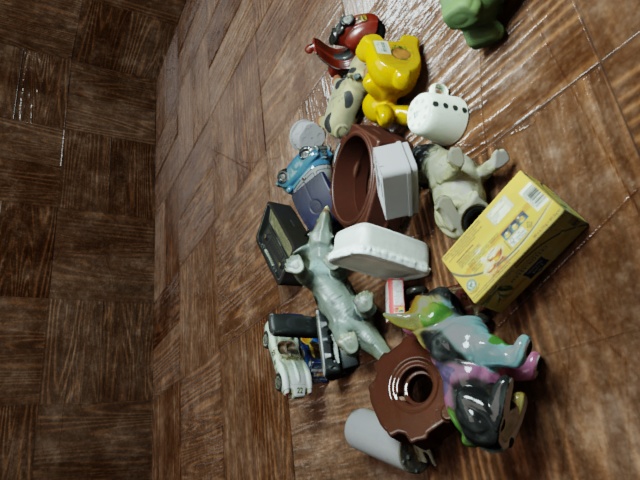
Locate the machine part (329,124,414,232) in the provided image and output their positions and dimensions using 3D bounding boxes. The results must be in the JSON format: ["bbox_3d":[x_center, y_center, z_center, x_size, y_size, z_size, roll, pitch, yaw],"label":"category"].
[{"bbox_3d":[0.095,-0.116,1.055,0.201,0.087,0.201,-127,44,-58],"label":"machine part"}]

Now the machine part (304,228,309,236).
[{"bbox_3d":[-0.003,-0.004,1.285,0.084,0.039,0.139,-43,45,39],"label":"machine part"}]

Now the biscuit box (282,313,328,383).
[{"bbox_3d":[-0.038,0.250,1.265,0.203,0.063,0.059,47,123,54],"label":"biscuit box"}]

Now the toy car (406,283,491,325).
[{"bbox_3d":[0.200,0.106,0.878,0.202,0.053,0.089,-27,64,56],"label":"toy car"}]

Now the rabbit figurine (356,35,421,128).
[{"bbox_3d":[0.137,-0.288,1.045,0.173,0.122,0.162,116,140,-56],"label":"rabbit figurine"}]

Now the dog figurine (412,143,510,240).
[{"bbox_3d":[0.208,-0.074,0.875,0.191,0.121,0.172,-159,80,-75],"label":"dog figurine"}]

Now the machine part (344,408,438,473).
[{"bbox_3d":[0.117,0.349,0.945,0.243,0.079,0.079,-11,74,61],"label":"machine part"}]

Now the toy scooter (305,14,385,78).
[{"bbox_3d":[0.047,-0.432,1.185,0.184,0.135,0.075,-42,47,48],"label":"toy scooter"}]

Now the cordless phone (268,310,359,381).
[{"bbox_3d":[-0.019,0.214,1.114,0.089,0.184,0.146,-36,53,48],"label":"cordless phone"}]

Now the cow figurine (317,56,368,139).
[{"bbox_3d":[0.068,-0.314,1.176,0.194,0.085,0.127,-66,27,24],"label":"cow figurine"}]

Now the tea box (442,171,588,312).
[{"bbox_3d":[0.261,0.004,0.736,0.169,0.068,0.098,-53,39,25],"label":"tea box"}]

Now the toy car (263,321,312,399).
[{"bbox_3d":[-0.073,0.259,1.183,0.056,0.073,0.202,-62,35,31],"label":"toy car"}]

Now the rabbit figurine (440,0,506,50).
[{"bbox_3d":[0.279,-0.396,0.813,0.170,0.121,0.159,-20,58,39],"label":"rabbit figurine"}]

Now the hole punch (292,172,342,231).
[{"bbox_3d":[0.007,-0.079,1.208,0.142,0.092,0.116,-35,54,31],"label":"hole punch"}]

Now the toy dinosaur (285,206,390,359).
[{"bbox_3d":[0.047,0.127,1.072,0.131,0.192,0.405,-29,71,5],"label":"toy dinosaur"}]

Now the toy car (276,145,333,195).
[{"bbox_3d":[-0.023,-0.153,1.303,0.161,0.109,0.103,-43,70,35],"label":"toy car"}]

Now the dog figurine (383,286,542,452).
[{"bbox_3d":[0.183,0.167,0.754,0.219,0.108,0.191,16,77,42],"label":"dog figurine"}]

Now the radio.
[{"bbox_3d":[-0.094,0.011,1.407,0.131,0.073,0.230,-67,32,26],"label":"radio"}]

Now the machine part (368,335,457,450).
[{"bbox_3d":[0.159,0.235,0.851,0.179,0.056,0.179,-24,49,31],"label":"machine part"}]
